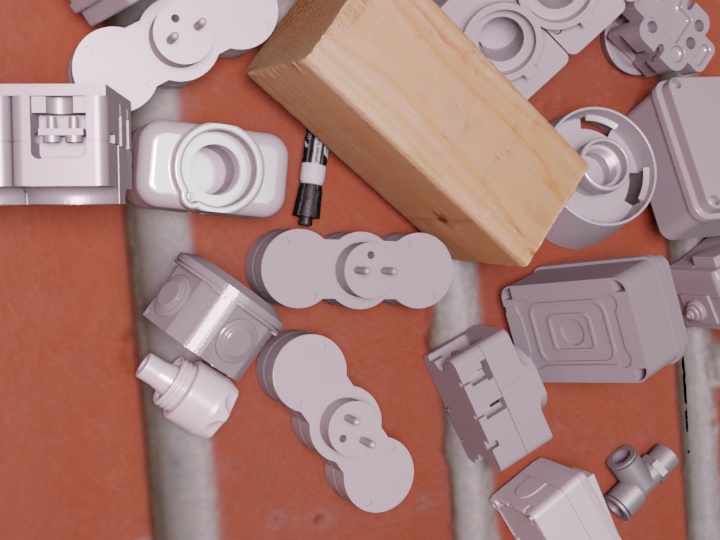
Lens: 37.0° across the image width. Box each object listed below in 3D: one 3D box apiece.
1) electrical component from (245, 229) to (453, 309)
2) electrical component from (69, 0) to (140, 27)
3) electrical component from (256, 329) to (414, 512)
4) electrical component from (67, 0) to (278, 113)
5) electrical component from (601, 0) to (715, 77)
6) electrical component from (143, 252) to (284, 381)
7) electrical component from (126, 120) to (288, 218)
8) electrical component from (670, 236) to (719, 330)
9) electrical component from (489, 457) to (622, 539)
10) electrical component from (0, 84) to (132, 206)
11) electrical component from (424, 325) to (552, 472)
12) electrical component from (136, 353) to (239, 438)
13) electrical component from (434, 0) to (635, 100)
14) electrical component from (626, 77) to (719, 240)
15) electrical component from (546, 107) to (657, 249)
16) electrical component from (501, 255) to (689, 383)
[{"bbox_3d":[0.000,0.000,0.717,0.138,0.074,0.052,1,92,-23],"label":"electrical component"},{"bbox_3d":[-0.126,-0.202,0.644,0.113,0.078,0.057,-43,112,-28],"label":"electrical component"},{"bbox_3d":[-0.010,0.103,0.716,0.052,0.074,0.138,-38,105,-17],"label":"electrical component"},{"bbox_3d":[-0.112,-0.142,0.662,0.138,0.074,0.052,-31,102,-16],"label":"electrical component"},{"bbox_3d":[0.219,-0.178,0.811,0.078,0.057,0.058,39,78,-19],"label":"electrical component"},{"bbox_3d":[-0.092,0.029,0.677,0.080,0.080,0.051,38,83,-19],"label":"electrical component"},{"bbox_3d":[-0.097,-0.063,0.682,0.095,0.059,0.053,5,90,-23],"label":"electrical component"},{"bbox_3d":[0.288,0.006,0.844,0.096,0.062,0.061,-29,103,-19],"label":"electrical component"},{"bbox_3d":[0.153,0.193,0.794,0.061,0.062,0.096,-35,104,-18],"label":"electrical component"},{"bbox_3d":[-0.208,-0.067,0.596,0.150,0.089,0.061,-1,93,-3],"label":"electrical component"},{"bbox_3d":[0.095,0.089,0.772,0.056,0.050,0.089,-29,102,-19],"label":"electrical component"},{"bbox_3d":[-0.113,0.076,0.689,0.062,0.043,0.043,35,79,-19],"label":"electrical component"},{"bbox_3d":[0.131,-0.198,0.731,0.089,0.061,0.150,41,111,-19],"label":"electrical component"},{"bbox_3d":[0.259,-0.086,0.811,0.078,0.057,0.113,-5,72,-22],"label":"electrical component"},{"bbox_3d":[0.169,-0.070,0.804,0.099,0.064,0.099,3,79,-15],"label":"electrical component"},{"bbox_3d":[0.167,0.035,0.764,0.057,0.113,0.078,-24,101,-39],"label":"electrical component"}]
